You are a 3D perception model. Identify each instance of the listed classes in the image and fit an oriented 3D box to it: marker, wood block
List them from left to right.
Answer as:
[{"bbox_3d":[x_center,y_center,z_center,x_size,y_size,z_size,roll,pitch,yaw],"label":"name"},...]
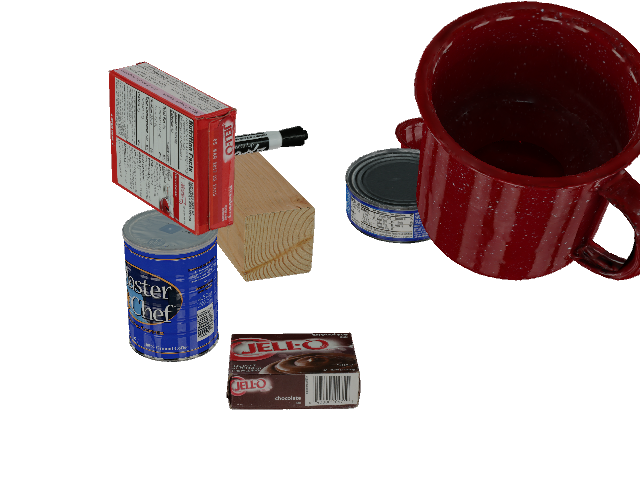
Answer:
[{"bbox_3d":[-0.068,-0.089,0.986,0.121,0.020,0.020,-11,5,-23],"label":"marker"},{"bbox_3d":[-0.089,-0.037,1.363,0.090,0.090,0.206,-8,27,-22],"label":"wood block"}]

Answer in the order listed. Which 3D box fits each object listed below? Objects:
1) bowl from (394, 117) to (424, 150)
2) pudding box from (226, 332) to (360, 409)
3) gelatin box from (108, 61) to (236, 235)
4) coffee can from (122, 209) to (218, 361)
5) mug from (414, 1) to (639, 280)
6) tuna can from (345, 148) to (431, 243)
[{"bbox_3d":[0.159,-0.087,1.207,0.162,0.055,0.162,8,26,-4],"label":"bowl"},{"bbox_3d":[-0.024,0.113,0.936,0.113,0.039,0.090,1,18,-4],"label":"pudding box"},{"bbox_3d":[-0.085,-0.054,0.614,0.030,0.073,0.089,-23,39,-38],"label":"gelatin box"},{"bbox_3d":[-0.164,0.048,1.180,0.103,0.140,0.103,2,27,-1],"label":"coffee can"},{"bbox_3d":[0.091,-0.029,0.436,0.093,0.117,0.081,-38,-25,-21],"label":"mug"},{"bbox_3d":[0.062,-0.034,0.804,0.086,0.034,0.086,-1,35,0],"label":"tuna can"}]
